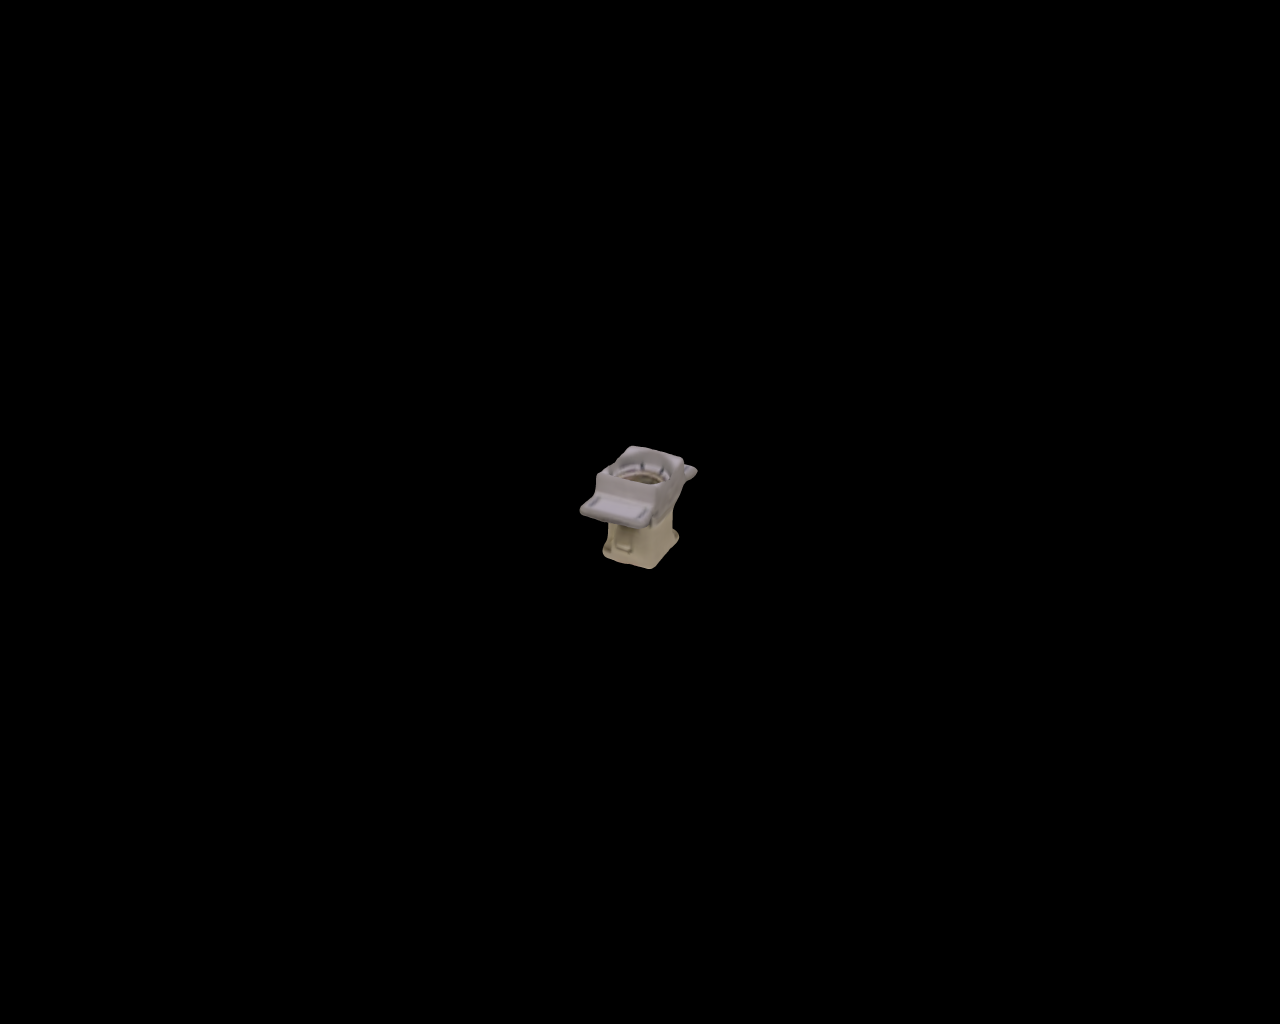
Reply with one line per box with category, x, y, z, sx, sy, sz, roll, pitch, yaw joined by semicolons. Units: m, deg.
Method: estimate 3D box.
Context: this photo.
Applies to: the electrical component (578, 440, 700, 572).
electrical component;0.001;-0.003;0.650;0.042;0.063;0.081;14;32;24
